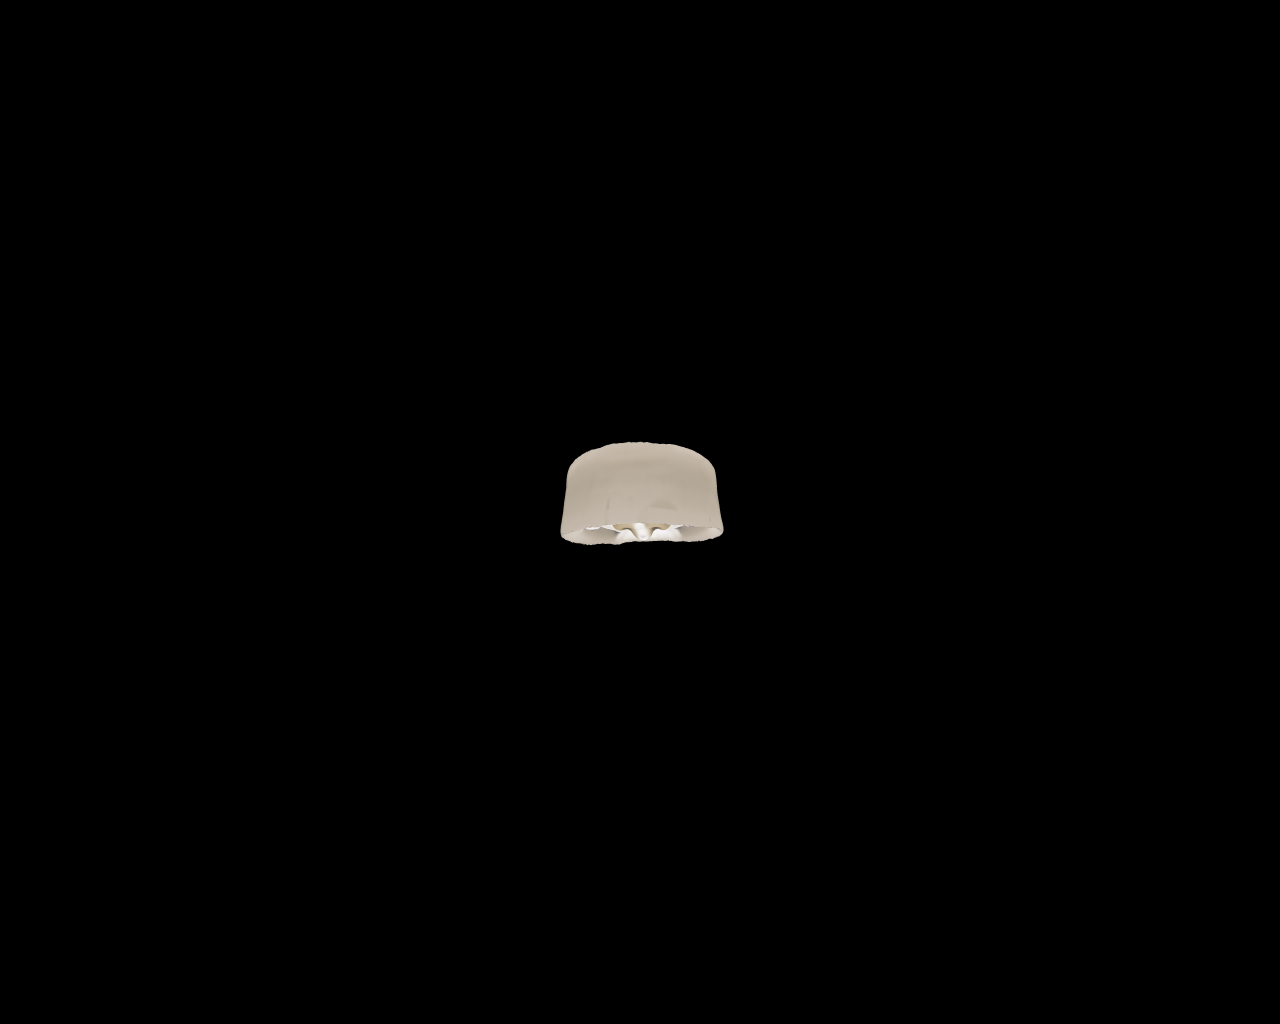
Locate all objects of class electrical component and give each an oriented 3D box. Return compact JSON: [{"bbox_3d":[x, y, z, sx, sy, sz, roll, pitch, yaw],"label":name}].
[{"bbox_3d":[0.001,-0.003,0.650,0.099,0.064,0.099,0,-22,0],"label":"electrical component"}]
